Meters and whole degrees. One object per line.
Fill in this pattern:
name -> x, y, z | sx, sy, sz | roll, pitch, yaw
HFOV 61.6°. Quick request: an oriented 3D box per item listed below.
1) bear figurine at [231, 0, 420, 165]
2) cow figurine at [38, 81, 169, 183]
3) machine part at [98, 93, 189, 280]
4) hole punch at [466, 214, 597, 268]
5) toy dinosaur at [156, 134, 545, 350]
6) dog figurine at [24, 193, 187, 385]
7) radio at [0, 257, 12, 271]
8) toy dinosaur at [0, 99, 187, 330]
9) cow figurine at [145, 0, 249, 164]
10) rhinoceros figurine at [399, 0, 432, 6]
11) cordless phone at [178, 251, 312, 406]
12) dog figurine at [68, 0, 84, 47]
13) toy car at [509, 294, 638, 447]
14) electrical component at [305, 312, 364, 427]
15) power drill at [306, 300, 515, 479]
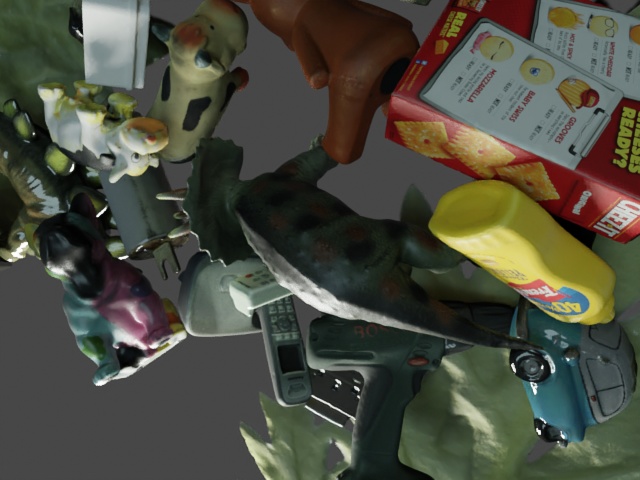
bear figurine -> 0.002, -0.189, 0.522 | 0.196, 0.120, 0.131 | 42, 155, 26
cow figurine -> -0.225, -0.104, 0.566 | 0.168, 0.068, 0.098 | 29, 125, 30
machine part -> -0.223, -0.066, 0.652 | 0.079, 0.079, 0.243 | -30, 79, 29
hole punch -> 0.204, -0.026, 0.519 | 0.142, 0.092, 0.115 | 5, 142, 18
toy dinosaur -> 0.002, 0.005, 0.518 | 0.405, 0.192, 0.131 | 34, 132, 34
dog figurine -> -0.268, 0.055, 0.666 | 0.108, 0.191, 0.219 | -32, 85, -7
radio -> -0.512, -0.005, 0.758 | 0.230, 0.073, 0.131 | -7, 110, 65
toy dinosaur -> -0.348, -0.043, 0.728 | 0.199, 0.105, 0.470 | -24, 110, 24
cow figurine -> -0.137, -0.166, 0.575 | 0.085, 0.127, 0.194 | 36, 122, 2
rhinoceros figurine -> 0.024, -0.251, 0.408 | 0.190, 0.073, 0.112 | 28, 119, 11
cordless phone -> -0.083, 0.106, 0.619 | 0.089, 0.146, 0.184 | -35, 63, 40
dog figurine -> -0.233, -0.281, 0.552 | 0.121, 0.172, 0.190 | 38, 113, 18
toy car -> 0.253, 0.124, 0.529 | 0.103, 0.109, 0.161 | -13, 107, 34
electrical component -> 0.030, 0.166, 0.673 | 0.115, 0.058, 0.134 | 25, 117, 15
power drill -> 0.098, 0.165, 0.571 | 0.232, 0.086, 0.207 | 3, 90, 0
